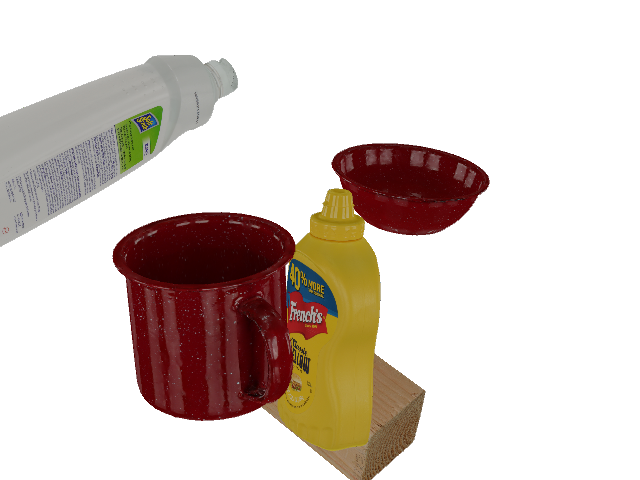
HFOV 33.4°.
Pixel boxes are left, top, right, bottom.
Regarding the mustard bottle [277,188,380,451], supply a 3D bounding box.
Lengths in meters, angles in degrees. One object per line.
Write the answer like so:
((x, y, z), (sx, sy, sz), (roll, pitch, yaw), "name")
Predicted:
((0.008, 0.055, 0.812), (0.058, 0.192, 0.096), (-4, 18, -27), "mustard bottle")

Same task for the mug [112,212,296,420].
((-0.051, 0.044, 0.551), (0.093, 0.081, 0.117), (-19, 30, -34), "mug")

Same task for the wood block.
((-0.001, 0.150, 1.130), (0.206, 0.090, 0.090), (35, 50, 28), "wood block")

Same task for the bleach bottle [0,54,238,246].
((-0.177, -0.079, 0.842), (0.250, 0.068, 0.103), (-28, -26, -24), "bleach bottle")

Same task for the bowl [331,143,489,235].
((0.089, -0.048, 1.095), (0.162, 0.055, 0.162), (5, 24, -2), "bowl")
